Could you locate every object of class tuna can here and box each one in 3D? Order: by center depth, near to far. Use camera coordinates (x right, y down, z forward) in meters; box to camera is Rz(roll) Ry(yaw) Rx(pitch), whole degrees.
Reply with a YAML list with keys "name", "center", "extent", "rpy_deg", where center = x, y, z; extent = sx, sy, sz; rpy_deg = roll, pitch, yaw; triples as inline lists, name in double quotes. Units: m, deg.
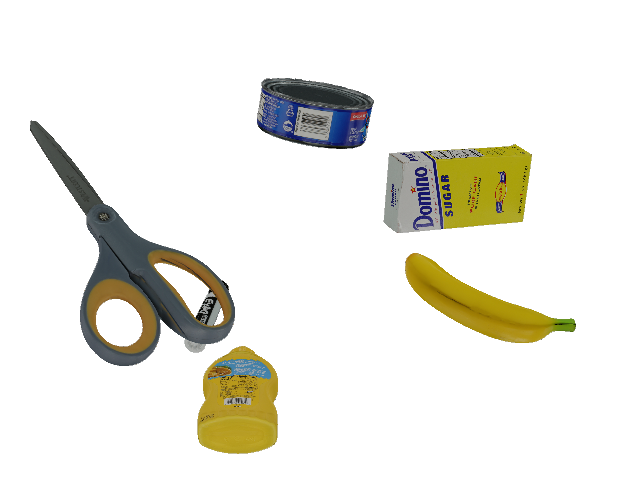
- name: "tuna can"
  center: [-0.005, -0.096, 0.804]
  extent: [0.086, 0.034, 0.086]
  rpy_deg: [9, 18, -3]

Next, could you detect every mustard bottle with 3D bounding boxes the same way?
- name: "mustard bottle"
  center: [-0.102, 0.190, 1.349]
  extent: [0.096, 0.058, 0.191]
  rpy_deg: [-2, 26, -1]

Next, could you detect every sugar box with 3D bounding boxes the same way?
- name: "sugar box"
  center: [0.167, -0.063, 1.303]
  extent: [0.176, 0.093, 0.048]
  rpy_deg: [-7, 24, -22]

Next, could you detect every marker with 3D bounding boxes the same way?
- name: "marker"
  center: [-0.104, 0.068, 0.995]
  extent: [0.020, 0.020, 0.121]
  rpy_deg: [0, 22, 7]

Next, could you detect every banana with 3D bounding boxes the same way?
- name: "banana"
  center: [0.141, 0.057, 1.017]
  extent: [0.198, 0.037, 0.069]
  rpy_deg: [26, 17, 39]

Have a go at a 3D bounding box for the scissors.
- name: "scissors"
  center: [-0.139, 0.003, 0.638]
  extent: [0.202, 0.016, 0.096]
  rpy_deg: [37, 50, 18]
